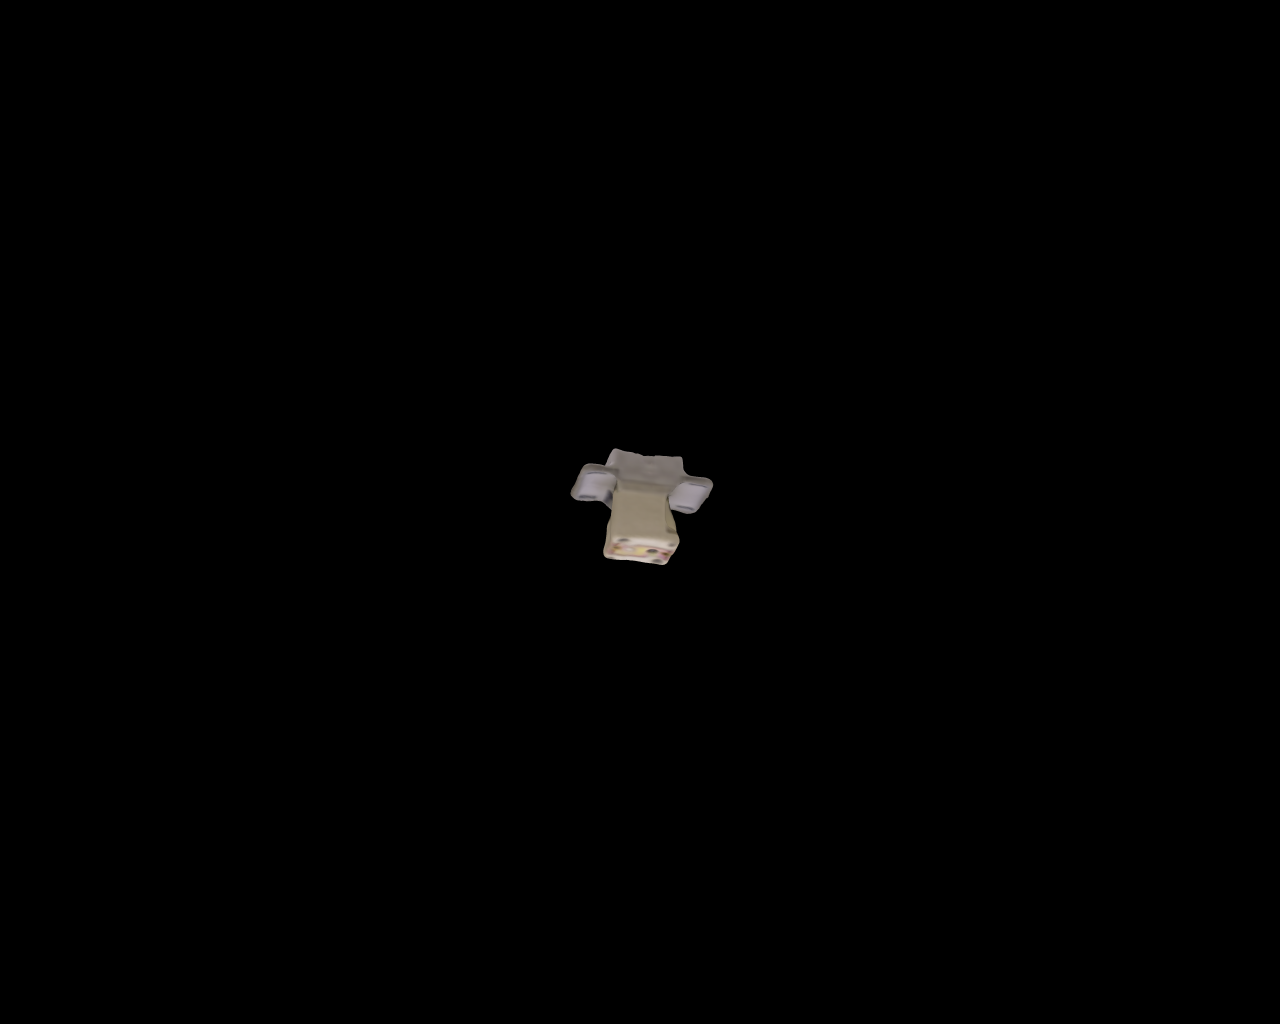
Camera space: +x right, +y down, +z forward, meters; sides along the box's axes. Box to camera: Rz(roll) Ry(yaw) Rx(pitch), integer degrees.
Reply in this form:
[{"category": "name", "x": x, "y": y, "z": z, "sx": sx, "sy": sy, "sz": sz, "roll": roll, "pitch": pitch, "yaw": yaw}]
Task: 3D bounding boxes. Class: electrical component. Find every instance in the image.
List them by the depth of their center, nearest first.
[{"category": "electrical component", "x": 0.001, "y": -0.003, "z": 0.650, "sx": 0.081, "sy": 0.064, "sz": 0.042, "roll": 6, "pitch": -28, "yaw": -12}]
